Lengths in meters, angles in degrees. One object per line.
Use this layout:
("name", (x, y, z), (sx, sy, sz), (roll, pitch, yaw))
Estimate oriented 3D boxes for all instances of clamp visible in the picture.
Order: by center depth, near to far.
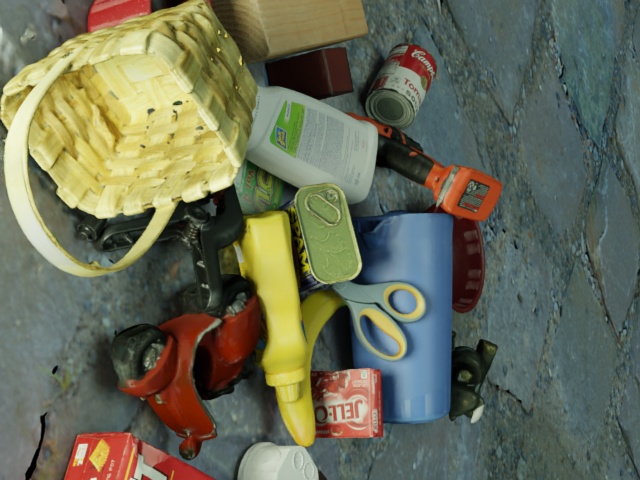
("clamp", (-0.111, -0.003, 0.982), (0.120, 0.039, 0.171), (41, 40, 2))

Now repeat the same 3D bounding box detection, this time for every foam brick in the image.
("foam brick", (-0.011, -0.179, 1.178), (0.052, 0.078, 0.051), (-21, 101, -58))

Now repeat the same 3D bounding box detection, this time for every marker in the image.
("marker", (-0.179, -0.041, 0.946), (0.020, 0.020, 0.121), (61, 39, -30))

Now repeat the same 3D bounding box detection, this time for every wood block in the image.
("wood block", (-0.043, -0.240, 1.129), (0.205, 0.090, 0.091), (-26, 105, -55))

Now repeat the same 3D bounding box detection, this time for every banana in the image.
("banana", (-0.013, 0.122, 1.132), (0.037, 0.069, 0.197), (105, 4, -55))

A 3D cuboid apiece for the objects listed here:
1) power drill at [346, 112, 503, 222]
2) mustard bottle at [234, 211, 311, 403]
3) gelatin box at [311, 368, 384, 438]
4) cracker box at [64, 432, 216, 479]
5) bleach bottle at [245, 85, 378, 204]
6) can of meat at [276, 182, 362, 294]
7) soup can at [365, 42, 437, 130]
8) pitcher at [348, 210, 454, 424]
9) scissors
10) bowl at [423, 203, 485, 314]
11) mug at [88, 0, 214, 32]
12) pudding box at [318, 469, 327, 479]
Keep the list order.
("power drill", (0.121, -0.087, 1.275), (0.184, 0.188, 0.057), (10, 107, -55))
("mustard bottle", (-0.046, 0.068, 1.067), (0.058, 0.096, 0.191), (-11, 95, -15))
("gelatin box", (0.024, 0.177, 1.149), (0.030, 0.089, 0.073), (15, 71, -57))
("cracker box", (-0.131, 0.277, 0.903), (0.213, 0.072, 0.164), (42, 48, -43))
("bleach bottle", (-0.035, -0.117, 1.114), (0.250, 0.068, 0.102), (25, 68, -51))
("can of meat", (-0.007, 0.001, 1.097), (0.057, 0.084, 0.102), (-11, 82, -25))
("soup can", (0.104, -0.196, 1.364), (0.068, 0.069, 0.102), (59, 41, -32))
("pitcher", (0.099, 0.087, 1.255), (0.149, 0.145, 0.243), (-2, 89, -17))
("scissors", (0.039, 0.041, 1.160), (0.096, 0.016, 0.201), (-39, 97, -15))
("bowl", (0.162, 0.019, 1.424), (0.161, 0.055, 0.162), (15, 71, -55))
("mug", (-0.157, -0.201, 0.952), (0.117, 0.082, 0.093), (62, 38, -29))
("pudding box", (-0.003, 0.312, 1.130), (0.113, 0.039, 0.090), (58, 41, -33))
